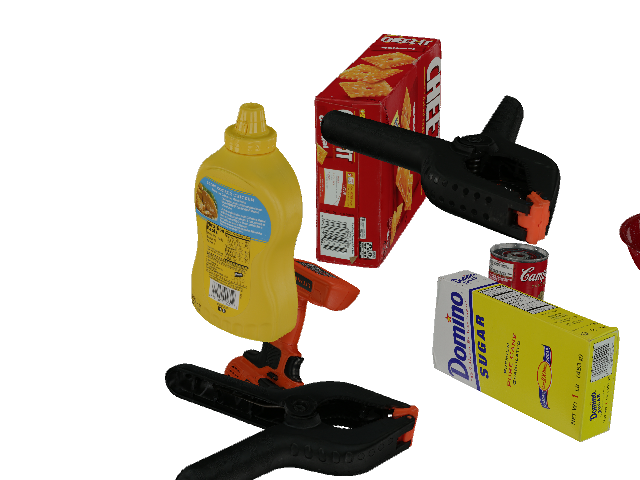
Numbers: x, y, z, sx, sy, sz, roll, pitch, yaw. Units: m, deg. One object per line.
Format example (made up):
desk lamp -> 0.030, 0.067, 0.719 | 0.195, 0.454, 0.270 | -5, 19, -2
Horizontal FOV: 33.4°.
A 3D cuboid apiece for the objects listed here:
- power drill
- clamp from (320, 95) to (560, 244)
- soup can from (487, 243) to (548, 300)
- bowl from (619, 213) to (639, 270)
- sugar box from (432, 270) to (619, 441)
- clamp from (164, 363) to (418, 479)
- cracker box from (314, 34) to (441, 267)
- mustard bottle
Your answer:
power drill -> -0.024, 0.126, 1.217 | 0.057, 0.188, 0.185 | 15, 10, -45
clamp -> 0.095, -0.055, 0.748 | 0.164, 0.036, 0.210 | -5, 28, -10
soup can -> 0.230, 0.061, 1.260 | 0.068, 0.102, 0.068 | 2, 16, -1
bowl -> 0.403, 0.018, 1.146 | 0.162, 0.055, 0.162 | -3, 24, 1
sugar box -> 0.171, 0.095, 0.922 | 0.048, 0.093, 0.176 | -12, 22, -38
clamp -> -0.020, 0.127, 0.690 | 0.171, 0.039, 0.120 | 4, 36, -3
cracker box -> 0.061, -0.092, 1.035 | 0.072, 0.164, 0.213 | 9, 28, 19
mustard bottle -> -0.060, -0.018, 0.864 | 0.096, 0.192, 0.058 | 23, 32, 33
